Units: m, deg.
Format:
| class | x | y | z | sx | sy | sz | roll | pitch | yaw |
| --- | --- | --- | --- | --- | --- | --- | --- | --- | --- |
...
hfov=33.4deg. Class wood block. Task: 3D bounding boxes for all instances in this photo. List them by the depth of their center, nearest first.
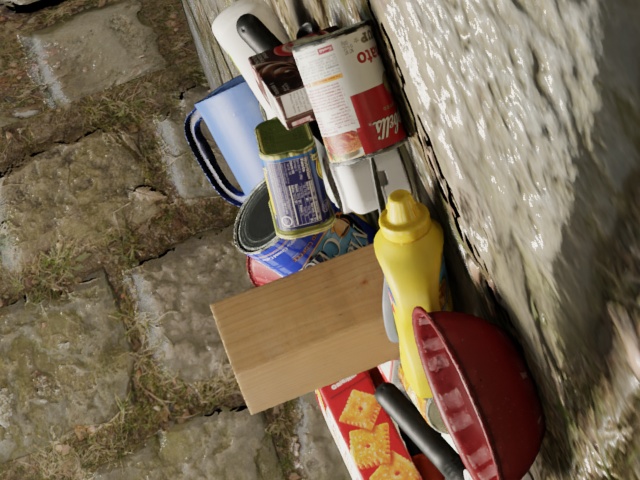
| class | x | y | z | sx | sy | sz | roll | pitch | yaw |
| --- | --- | --- | --- | --- | --- | --- | --- | --- | --- |
| wood block | 0.006 | 0.084 | 1.073 | 0.091 | 0.206 | 0.090 | 76 | 172 | -53 |

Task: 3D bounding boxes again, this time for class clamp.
| class | x | y | z | sx | sy | sz | roll | pitch | yaw |
| --- | --- | --- | --- | --- | --- | --- | --- | --- | --- |
| clamp | 0.135 | 0.226 | 1.033 | 0.164 | 0.036 | 0.210 | 47 | 178 | -27 |
| clamp | -0.005 | -0.156 | 1.060 | 0.120 | 0.039 | 0.171 | -26 | -98 | -52 |

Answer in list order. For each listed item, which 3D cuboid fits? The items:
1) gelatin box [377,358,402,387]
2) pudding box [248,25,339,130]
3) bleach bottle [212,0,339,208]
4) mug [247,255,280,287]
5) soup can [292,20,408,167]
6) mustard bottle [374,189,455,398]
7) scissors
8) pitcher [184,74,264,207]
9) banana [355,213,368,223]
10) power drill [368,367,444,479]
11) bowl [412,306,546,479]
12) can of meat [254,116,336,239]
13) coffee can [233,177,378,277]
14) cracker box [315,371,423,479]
| class | x | y | z | sx | sy | sz | roll | pitch | yaw |
| --- | --- | --- | --- | --- | --- | --- | --- | --- | --- |
| gelatin box | 0.085 | 0.111 | 1.205 | 0.073 | 0.030 | 0.089 | -121 | 33 | -62 |
| pudding box | -0.008 | -0.148 | 0.956 | 0.113 | 0.090 | 0.039 | -119 | 8 | -56 |
| bleach bottle | -0.027 | -0.139 | 1.120 | 0.251 | 0.068 | 0.102 | 62 | -170 | 30 |
| mug | -0.024 | 0.037 | 1.264 | 0.082 | 0.093 | 0.117 | 14 | 122 | 43 |
| soup can | 0.024 | -0.119 | 0.864 | 0.068 | 0.068 | 0.102 | -134 | 24 | -77 |
| mustard bottle | 0.083 | 0.037 | 0.898 | 0.096 | 0.058 | 0.191 | -84 | -17 | -50 |
| scissors | 0.070 | -0.002 | 0.957 | 0.096 | 0.016 | 0.202 | -51 | -40 | -53 |
| pitcher | -0.059 | -0.095 | 1.363 | 0.243 | 0.144 | 0.149 | 65 | 161 | -11 |
| banana | 0.061 | 0.037 | 1.271 | 0.069 | 0.037 | 0.198 | -106 | -2 | -58 |
| power drill | 0.101 | 0.191 | 1.333 | 0.188 | 0.057 | 0.184 | -118 | 10 | -57 |
| bowl | 0.126 | 0.116 | 0.808 | 0.162 | 0.055 | 0.162 | 159 | 90 | -85 |
| can of meat | -0.026 | -0.062 | 0.992 | 0.102 | 0.057 | 0.084 | -108 | 4 | -63 |
| coffee can | -0.008 | 0.001 | 1.146 | 0.140 | 0.103 | 0.103 | 34 | -163 | -34 |
| cracker box | 0.060 | 0.247 | 1.298 | 0.164 | 0.072 | 0.214 | 79 | 166 | -62 |
